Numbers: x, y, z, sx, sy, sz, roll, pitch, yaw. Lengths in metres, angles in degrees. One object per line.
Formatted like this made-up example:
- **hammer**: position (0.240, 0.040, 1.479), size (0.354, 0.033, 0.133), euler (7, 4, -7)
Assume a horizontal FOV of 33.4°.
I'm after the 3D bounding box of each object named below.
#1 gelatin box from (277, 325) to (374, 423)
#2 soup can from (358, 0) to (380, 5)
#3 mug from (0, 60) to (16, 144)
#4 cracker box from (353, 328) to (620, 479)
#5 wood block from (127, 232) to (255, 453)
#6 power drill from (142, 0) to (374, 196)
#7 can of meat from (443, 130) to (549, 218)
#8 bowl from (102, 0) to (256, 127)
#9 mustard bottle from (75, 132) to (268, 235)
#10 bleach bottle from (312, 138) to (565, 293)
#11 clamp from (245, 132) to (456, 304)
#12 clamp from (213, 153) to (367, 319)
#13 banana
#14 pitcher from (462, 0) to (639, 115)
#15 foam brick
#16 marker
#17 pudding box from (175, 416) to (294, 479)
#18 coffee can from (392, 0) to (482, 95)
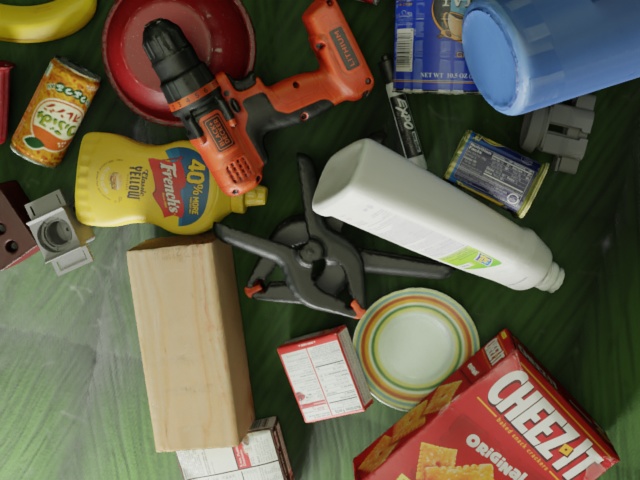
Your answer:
- **gelatin box**: position (0.006, 0.139, 1.102), size (0.073, 0.030, 0.089), euler (-18, 97, 28)
- **soup can**: position (0.014, -0.271, 1.029), size (0.102, 0.068, 0.068), euler (14, 100, 5)
- **mug**: position (-0.364, -0.139, 1.071), size (0.093, 0.117, 0.081), euler (15, 107, 33)
- **cracker box**: position (0.165, 0.222, 1.076), size (0.214, 0.072, 0.164), euler (-42, 101, 11)
- **wood block**: position (-0.130, 0.101, 1.091), size (0.090, 0.090, 0.206), euler (-6, 98, 8)
- **power drill**: position (-0.057, -0.160, 1.027), size (0.187, 0.057, 0.184), euler (-30, 106, -7)
- **can of meat**: position (0.167, -0.064, 1.028), size (0.084, 0.102, 0.057), euler (26, 94, 4)
- **bowl**: position (-0.147, -0.193, 1.066), size (0.162, 0.055, 0.162), euler (1, 99, 6)
- **mustard bottle**: position (-0.149, -0.054, 1.086), size (0.191, 0.058, 0.096), euler (6, 92, 5)
- **bleach bottle**: position (0.124, -0.011, 1.029), size (0.250, 0.103, 0.068), euler (26, 71, -18)
- **clamp**: position (0.014, -0.005, 1.086), size (0.210, 0.036, 0.164), euler (-21, 95, 5)
- **clamp**: position (-0.007, 0.001, 1.050), size (0.171, 0.039, 0.120), euler (42, 94, -2)
- **banana**: position (-0.311, -0.235, 1.090), size (0.198, 0.037, 0.069), euler (-1, 81, 5)
- **pitcher**: position (0.253, -0.203, 0.933), size (0.242, 0.145, 0.149), euler (-22, 110, -14)
- **foam brick**: position (-0.325, -0.015, 1.114), size (0.053, 0.051, 0.078), euler (-33, 94, 10)
- **marker**: position (0.082, -0.127, 1.069), size (0.020, 0.020, 0.121), euler (-16, 97, 8)
- **pudding box**: position (-0.089, 0.246, 1.135), size (0.113, 0.039, 0.090), euler (-14, 97, 10)
- **coffee can**: position (0.121, -0.209, 1.010), size (0.103, 0.102, 0.140), euler (2, 99, 6)
